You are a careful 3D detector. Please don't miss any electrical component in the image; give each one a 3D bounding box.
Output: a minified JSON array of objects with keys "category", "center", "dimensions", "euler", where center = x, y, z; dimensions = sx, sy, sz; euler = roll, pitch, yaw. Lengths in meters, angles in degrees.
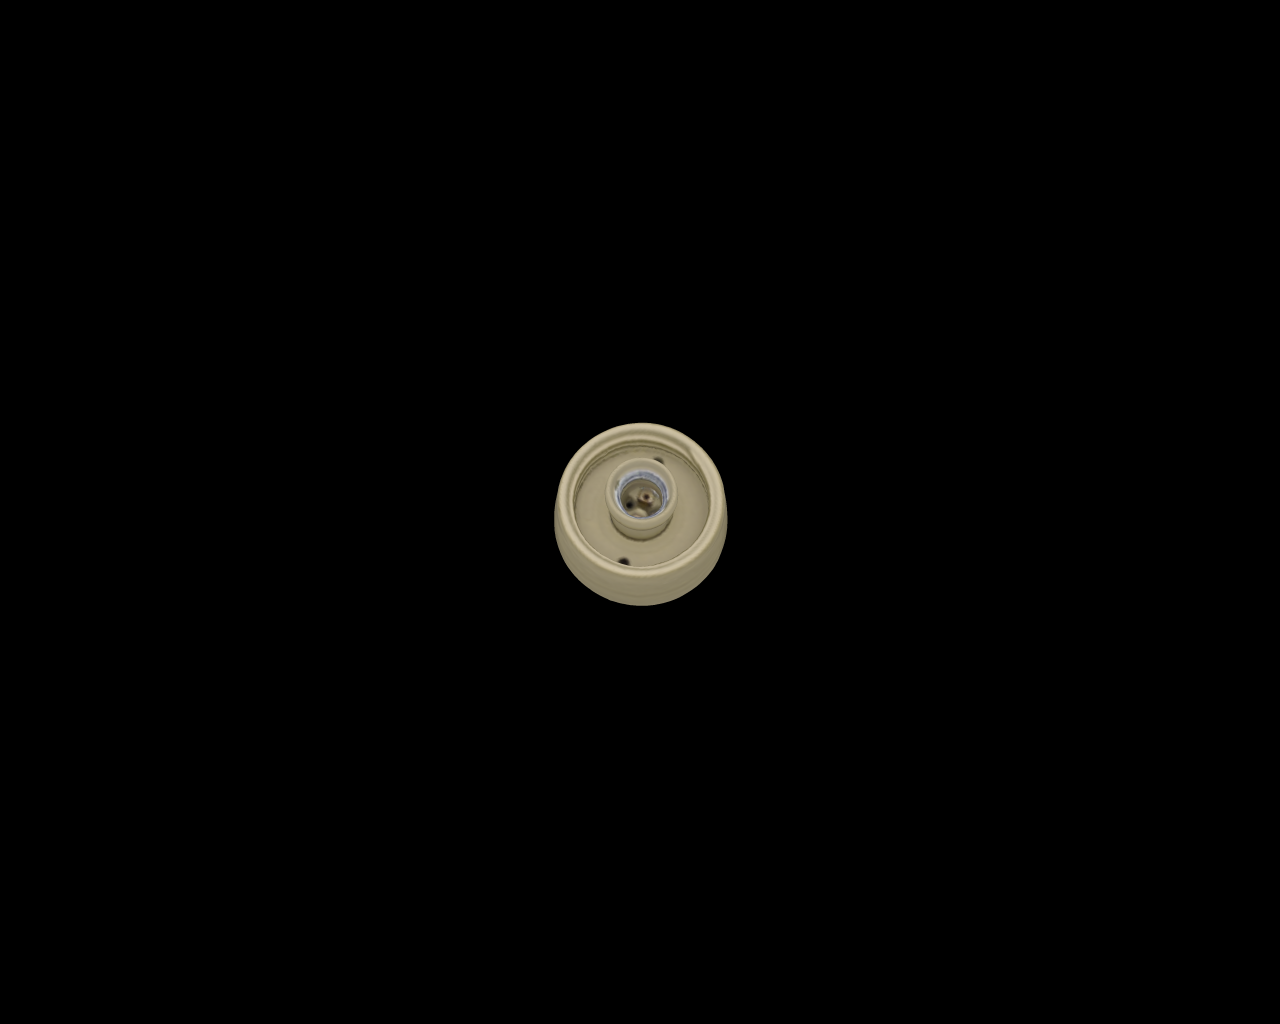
[{"category":"electrical component","center":[0.001,-0.003,0.650],"dimensions":[0.108,0.108,0.060],"euler":[0,-21,0]}]
